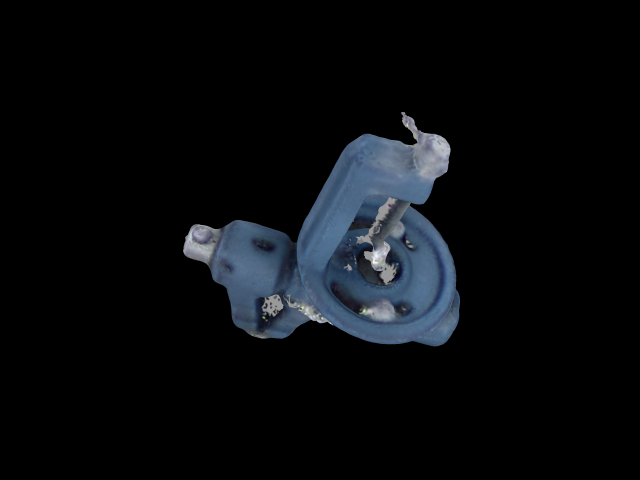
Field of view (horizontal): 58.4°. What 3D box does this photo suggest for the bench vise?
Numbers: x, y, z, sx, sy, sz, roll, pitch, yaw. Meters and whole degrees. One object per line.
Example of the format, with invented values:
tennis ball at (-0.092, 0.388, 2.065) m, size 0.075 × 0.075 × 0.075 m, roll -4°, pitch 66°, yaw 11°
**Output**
bench vise at (0.005, 0.011, 0.393) m, size 0.207 × 0.220 × 0.121 m, roll -7°, pitch 56°, yaw -4°
